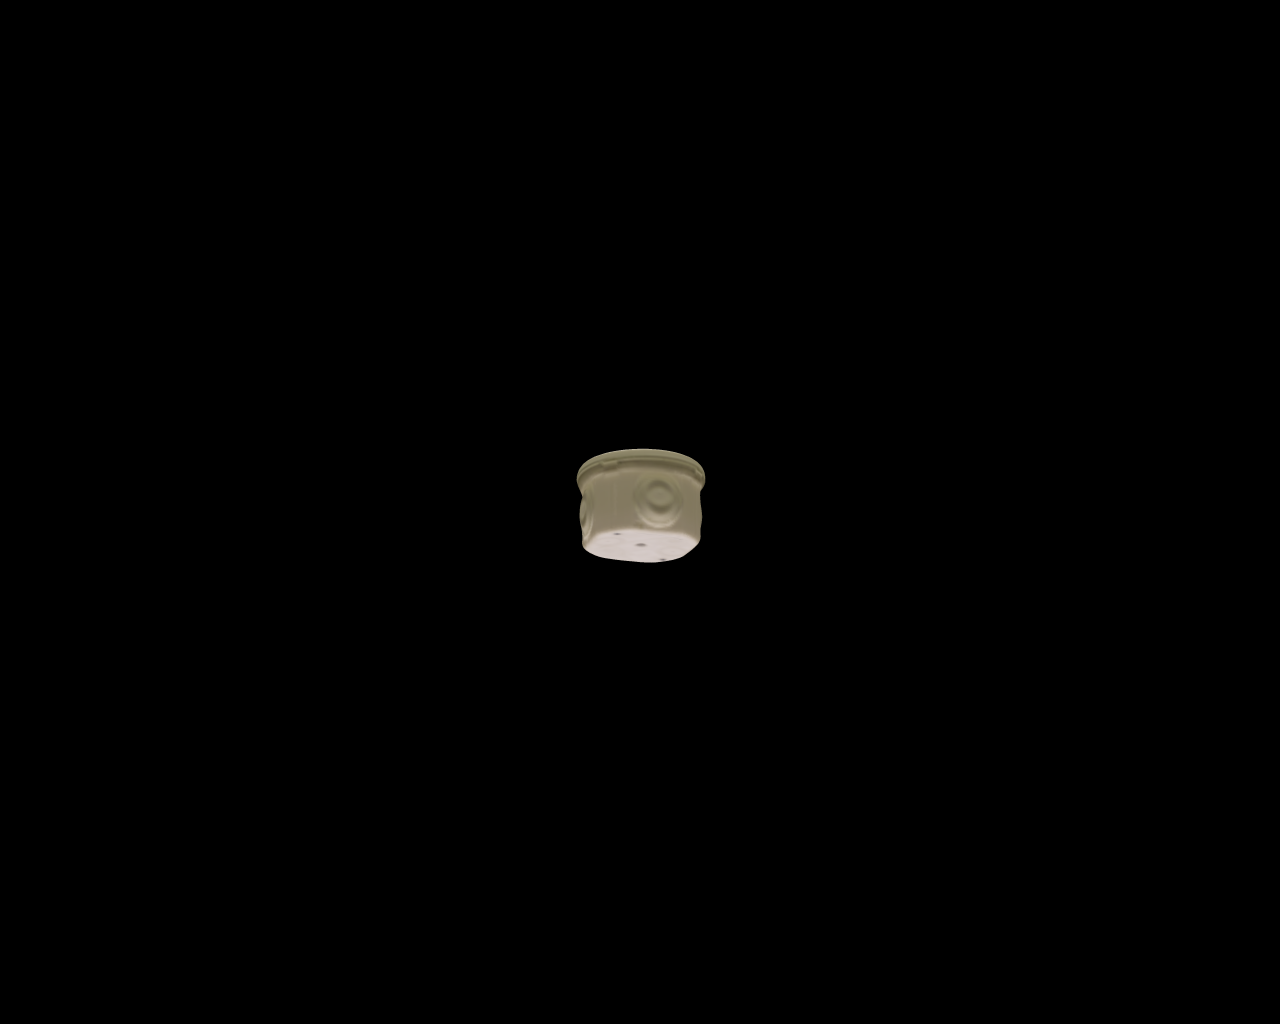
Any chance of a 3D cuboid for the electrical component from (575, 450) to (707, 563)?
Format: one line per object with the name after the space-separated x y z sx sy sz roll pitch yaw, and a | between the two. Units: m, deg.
0.001 -0.003 0.650 0.080 0.051 0.080 0 -19 0 | electrical component
